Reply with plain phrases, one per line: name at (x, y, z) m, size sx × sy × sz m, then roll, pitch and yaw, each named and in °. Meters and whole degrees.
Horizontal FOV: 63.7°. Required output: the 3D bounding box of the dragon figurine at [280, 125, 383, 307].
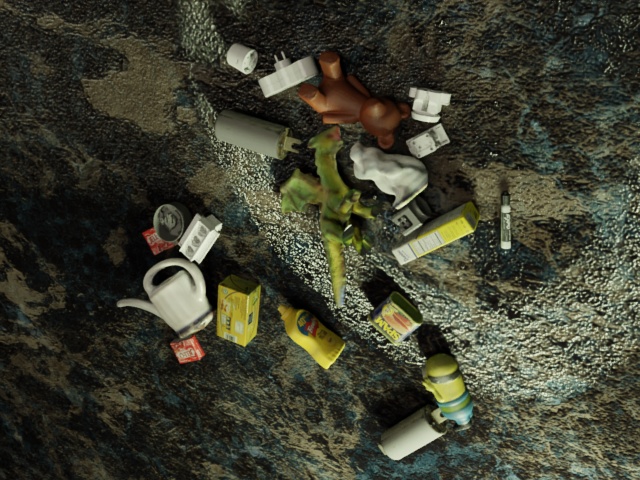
dragon figurine at (0.004, -0.060, 1.193) m, size 0.245 × 0.123 × 0.403 m, roll 31°, pitch 120°, yaw 31°

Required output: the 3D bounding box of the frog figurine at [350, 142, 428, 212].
frog figurine at (0.139, -0.147, 1.052) m, size 0.121 × 0.138 × 0.159 m, roll -38°, pitch 89°, yaw 17°

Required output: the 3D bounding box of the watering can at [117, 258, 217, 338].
watering can at (-0.432, 0.183, 1.475) m, size 0.343 × 0.106 × 0.224 m, roll -33°, pitch 95°, yaw 32°
